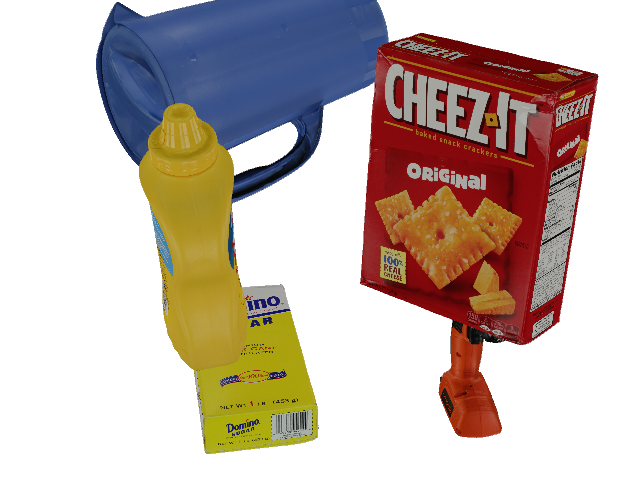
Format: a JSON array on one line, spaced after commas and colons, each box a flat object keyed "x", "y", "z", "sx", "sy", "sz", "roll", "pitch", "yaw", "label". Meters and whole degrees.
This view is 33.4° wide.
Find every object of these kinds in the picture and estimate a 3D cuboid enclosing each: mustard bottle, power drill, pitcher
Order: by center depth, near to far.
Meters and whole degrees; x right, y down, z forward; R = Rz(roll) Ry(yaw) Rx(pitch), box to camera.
[{"x": -0.082, "y": -0.009, "z": 0.686, "sx": 0.058, "sy": 0.096, "sz": 0.192, "roll": -8, "pitch": -43, "yaw": -7, "label": "mustard bottle"}, {"x": -0.057, "y": -0.143, "z": 0.928, "sx": 0.242, "sy": 0.149, "sz": 0.145, "roll": -24, "pitch": 43, "yaw": -30, "label": "pitcher"}, {"x": 0.168, "y": 0.115, "z": 1.149, "sx": 0.057, "sy": 0.188, "sz": 0.184, "roll": -2, "pitch": 24, "yaw": -4, "label": "power drill"}]

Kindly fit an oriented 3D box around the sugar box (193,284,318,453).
[{"x": -0.063, "y": 0.104, "z": 0.913, "sx": 0.093, "sy": 0.048, "sz": 0.176, "roll": -5, "pitch": 34, "yaw": -11, "label": "sugar box"}]

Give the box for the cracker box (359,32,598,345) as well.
[{"x": 0.119, "y": -0.042, "z": 0.855, "sx": 0.164, "sy": 0.214, "sz": 0.071, "roll": 21, "pitch": 31, "yaw": 34, "label": "cracker box"}]
